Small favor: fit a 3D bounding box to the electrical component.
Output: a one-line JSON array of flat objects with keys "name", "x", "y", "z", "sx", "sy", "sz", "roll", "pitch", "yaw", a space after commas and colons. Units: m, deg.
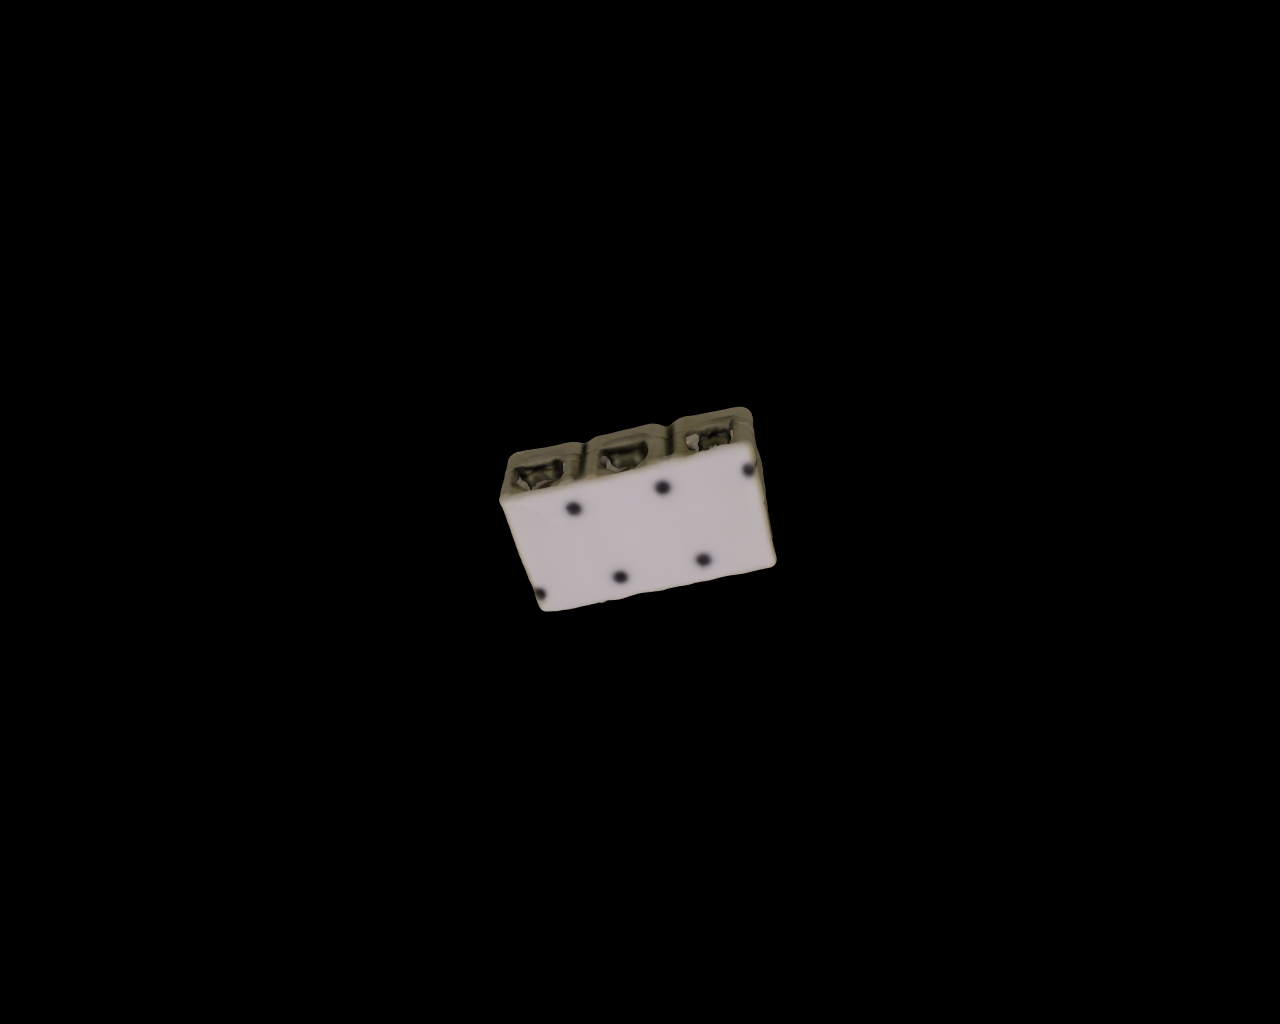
[{"name": "electrical component", "x": 0.001, "y": -0.003, "z": 0.650, "sx": 0.150, "sy": 0.089, "sz": 0.062, "roll": -11, "pitch": 30, "yaw": 7}]
